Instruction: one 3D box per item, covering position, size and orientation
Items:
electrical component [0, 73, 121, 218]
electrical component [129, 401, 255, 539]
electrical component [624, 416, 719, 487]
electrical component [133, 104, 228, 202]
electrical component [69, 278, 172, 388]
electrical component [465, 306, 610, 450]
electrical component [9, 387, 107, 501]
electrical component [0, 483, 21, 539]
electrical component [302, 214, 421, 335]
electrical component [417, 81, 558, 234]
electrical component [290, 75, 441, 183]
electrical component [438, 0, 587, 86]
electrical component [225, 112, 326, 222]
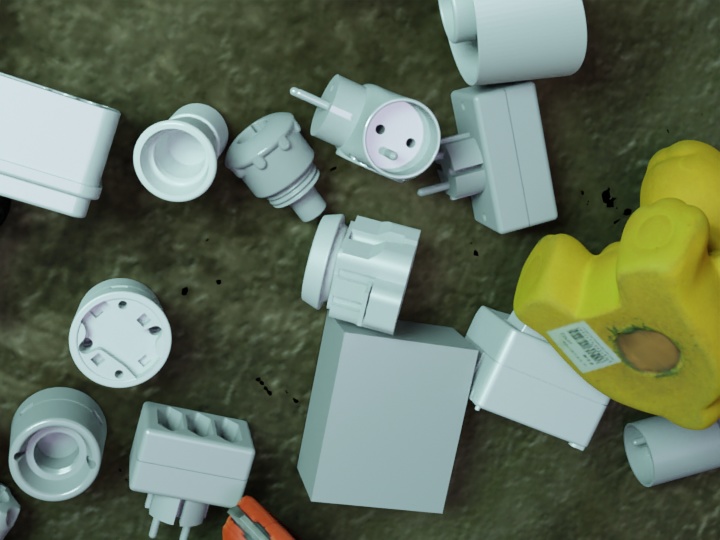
[{"bbox_3d":[-0.188,-0.073,0.563,0.113,0.078,0.057,17,96,-16],"label":"electrical component"},{"bbox_3d":[-0.106,0.127,0.643,0.066,0.047,0.076,14,101,-15],"label":"electrical component"},{"bbox_3d":[0.223,0.113,0.717,0.081,0.043,0.043,-13,105,-10],"label":"electrical component"},{"bbox_3d":[-0.095,-0.068,0.591,0.044,0.065,0.044,1,112,4],"label":"electrical component"},{"bbox_3d":[-0.137,0.034,0.614,0.055,0.047,0.055,-3,103,-12],"label":"electrical component"},{"bbox_3d":[0.115,0.065,0.671,0.096,0.062,0.061,22,97,-17],"label":"electrical component"},{"bbox_3d":[-0.175,0.101,0.621,0.055,0.047,0.055,-3,103,-12],"label":"electrical component"},{"bbox_3d":[-0.230,0.152,0.622,0.043,0.043,0.062,34,94,-18],"label":"electrical component"},{"bbox_3d":[0.000,0.000,0.627,0.057,0.078,0.058,15,122,3],"label":"electrical component"},{"bbox_3d":[0.068,-0.064,0.639,0.076,0.047,0.083,-15,105,-9],"label":"electrical component"},{"bbox_3d":[-0.002,-0.084,0.603,0.079,0.077,0.044,22,97,-16],"label":"electrical component"},{"bbox_3d":[0.079,-0.151,0.596,0.064,0.099,0.099,-13,105,-4],"label":"electrical component"},{"bbox_3d":[-0.044,-0.056,0.618,0.048,0.048,0.062,-39,114,-2],"label":"electrical component"}]
